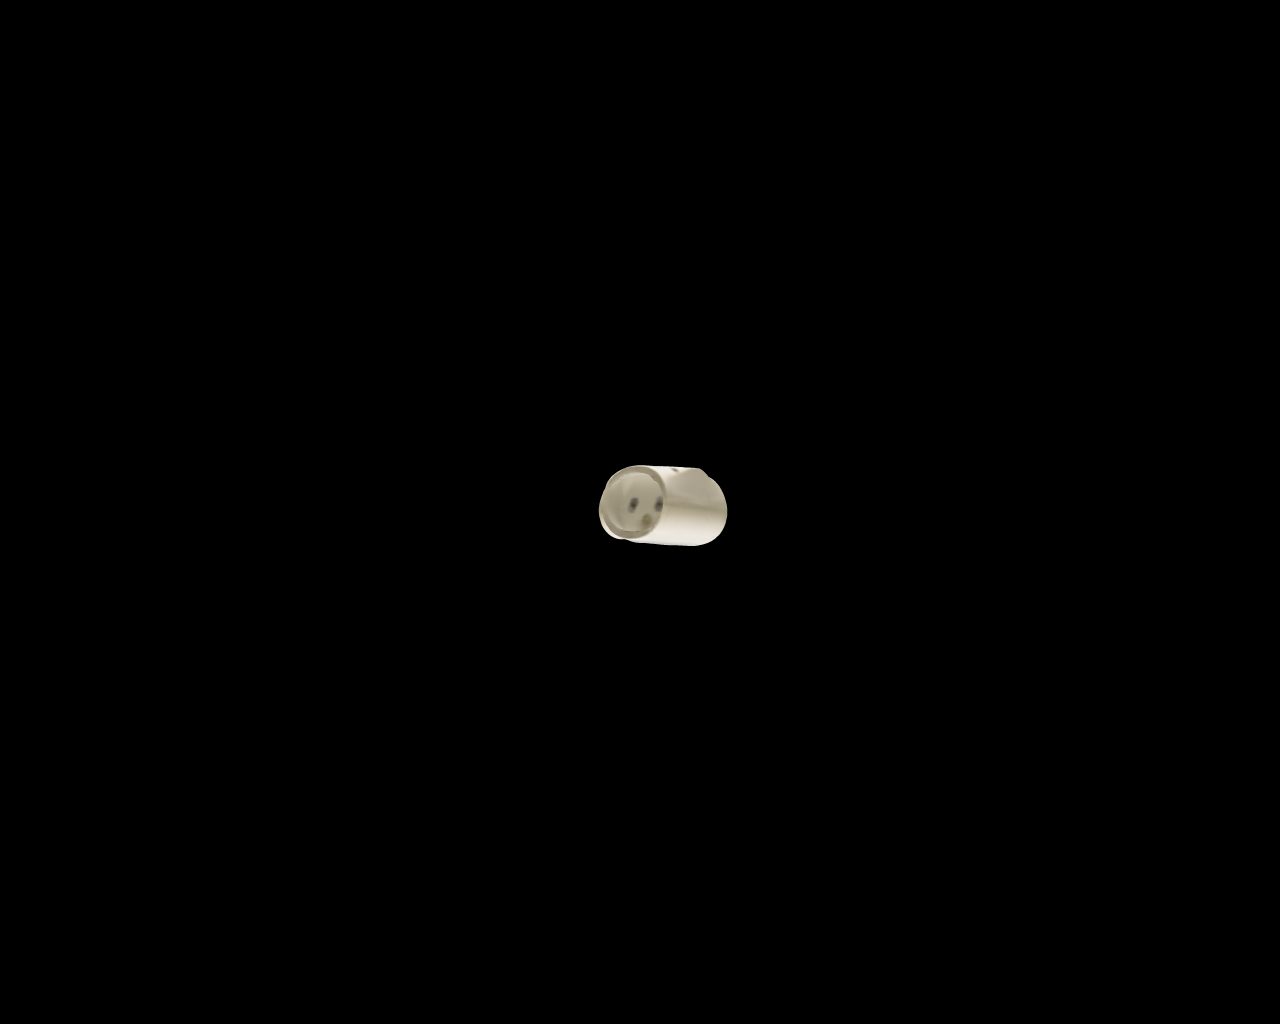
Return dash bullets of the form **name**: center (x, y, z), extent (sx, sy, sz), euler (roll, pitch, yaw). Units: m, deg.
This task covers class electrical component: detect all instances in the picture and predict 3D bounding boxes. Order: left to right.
- **electrical component**: center (0.001, -0.003, 0.650), extent (0.079, 0.043, 0.077), euler (-3, -5, 32)
